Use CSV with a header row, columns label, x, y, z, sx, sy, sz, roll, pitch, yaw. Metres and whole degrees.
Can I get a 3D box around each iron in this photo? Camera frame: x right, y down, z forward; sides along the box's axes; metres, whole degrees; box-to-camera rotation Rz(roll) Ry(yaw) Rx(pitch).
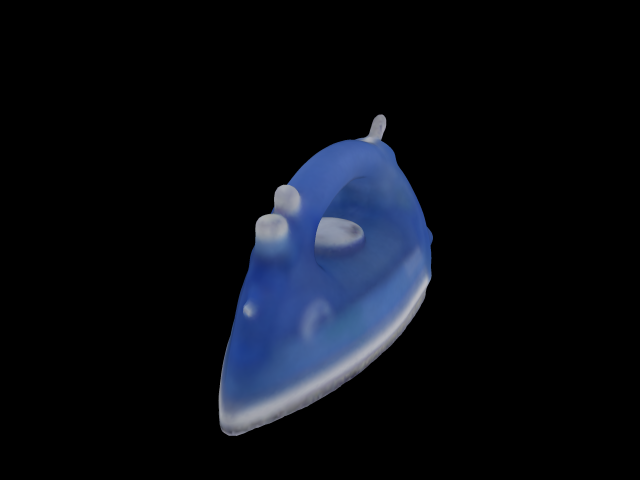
label,x,y,z,sx,sy,sz,roll,pitch,yaw
iron,0.004,0.001,0.400,0.118,0.141,0.259,9,24,22
